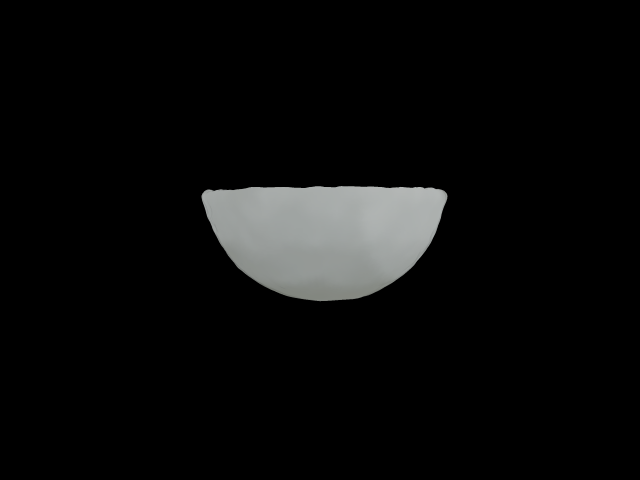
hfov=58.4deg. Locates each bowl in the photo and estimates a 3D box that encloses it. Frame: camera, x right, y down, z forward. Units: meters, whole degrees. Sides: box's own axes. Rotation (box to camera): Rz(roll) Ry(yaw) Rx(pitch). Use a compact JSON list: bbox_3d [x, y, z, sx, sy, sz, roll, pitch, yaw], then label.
[{"bbox_3d":[0.004,0.001,0.400,0.167,0.075,0.167,0,3,0],"label":"bowl"}]
